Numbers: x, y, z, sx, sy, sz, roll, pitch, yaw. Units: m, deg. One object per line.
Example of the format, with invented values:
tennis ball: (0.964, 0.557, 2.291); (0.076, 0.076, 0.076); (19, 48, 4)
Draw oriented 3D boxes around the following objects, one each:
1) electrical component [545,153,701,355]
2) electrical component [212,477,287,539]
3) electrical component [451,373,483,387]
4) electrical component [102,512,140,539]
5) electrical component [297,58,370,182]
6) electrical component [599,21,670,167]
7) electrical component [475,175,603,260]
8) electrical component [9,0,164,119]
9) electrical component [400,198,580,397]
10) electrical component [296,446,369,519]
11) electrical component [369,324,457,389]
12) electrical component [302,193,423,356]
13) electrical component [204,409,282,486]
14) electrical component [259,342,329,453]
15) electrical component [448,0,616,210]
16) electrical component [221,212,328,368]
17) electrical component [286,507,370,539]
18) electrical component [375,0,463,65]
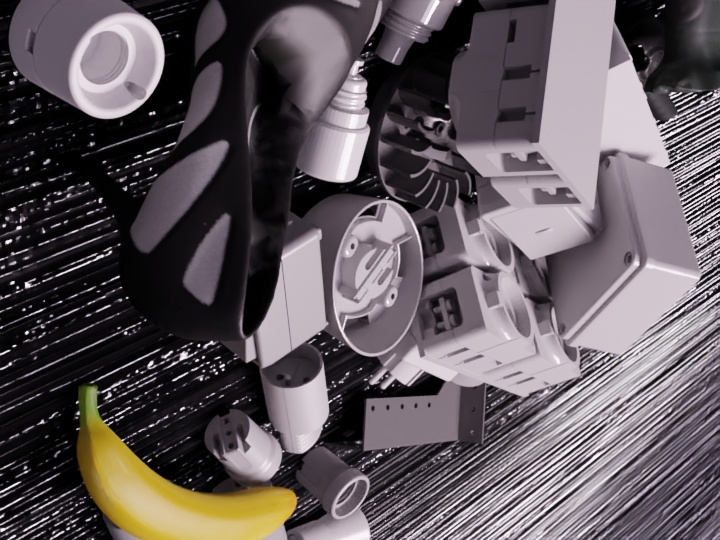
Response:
electrical component: (0.191, -0.011, 0.803); (0.056, 0.108, 0.108); (13, 139, -18)
electrical component: (-0.080, 0.177, 0.779); (0.043, 0.043, 0.081); (-37, 142, -25)
electrical component: (0.093, 0.061, 0.889); (0.078, 0.040, 0.040); (-67, 165, -51)
electrical component: (-0.143, 0.171, 0.700); (0.044, 0.044, 0.065); (-36, 137, -27)
electrical component: (-0.013, -0.089, 0.641); (0.040, 0.040, 0.078); (-11, 126, -46)
electrical component: (0.163, -0.118, 0.794); (0.089, 0.061, 0.150); (-24, 149, 15)
electrical component: (0.124, -0.054, 0.758); (0.096, 0.062, 0.061); (31, 48, -49)
electrical component: (-0.123, -0.100, 0.489); (0.055, 0.047, 0.055); (-31, 139, -32)
electrical component: (0.102, 0.023, 0.807); (0.060, 0.105, 0.186); (-23, 156, 24)
electrical component: (-0.022, 0.164, 0.838); (0.040, 0.046, 0.040); (-31, 139, -32)
electrical component: (0.038, 0.063, 0.828); (0.075, 0.047, 0.083); (-46, 148, 9)
electrical component: (0.000, 0.000, 0.704); (0.099, 0.064, 0.099); (-19, 119, -39)
electrical component: (-0.081, 0.121, 0.736); (0.040, 0.040, 0.046); (-47, 140, -13)
electrical component: (-0.044, 0.093, 0.753); (0.043, 0.043, 0.081); (-35, 141, -28)
electrical component: (0.111, -0.143, 0.672); (0.105, 0.060, 0.186); (33, 62, -56)
electrical component: (-0.063, 0.001, 0.636); (0.061, 0.062, 0.096); (-34, 140, -30)
electrical component: (-0.030, 0.221, 0.883); (0.065, 0.044, 0.044); (-11, 126, -41)
electrical component: (0.030, -0.153, 0.639); (0.048, 0.048, 0.062); (1, 123, -52)
